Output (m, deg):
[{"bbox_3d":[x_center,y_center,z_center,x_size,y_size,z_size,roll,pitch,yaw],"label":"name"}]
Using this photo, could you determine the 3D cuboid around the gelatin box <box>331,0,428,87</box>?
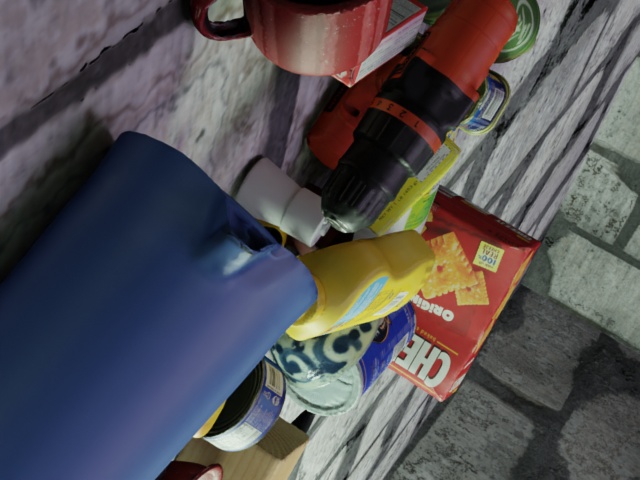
[{"bbox_3d":[0.013,-0.133,0.644,0.089,0.073,0.030,-43,160,-48],"label":"gelatin box"}]

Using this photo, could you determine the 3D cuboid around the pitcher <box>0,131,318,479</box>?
[{"bbox_3d":[-0.126,0.075,0.536,0.242,0.145,0.149,-50,151,-16],"label":"pitcher"}]

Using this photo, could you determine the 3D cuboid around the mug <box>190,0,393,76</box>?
[{"bbox_3d":[-0.012,-0.134,0.559,0.117,0.093,0.081,-24,163,-8],"label":"mug"}]

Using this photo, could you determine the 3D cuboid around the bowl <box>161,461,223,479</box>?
[{"bbox_3d":[-0.151,0.247,0.913,0.162,0.055,0.162,-53,165,-22],"label":"bowl"}]

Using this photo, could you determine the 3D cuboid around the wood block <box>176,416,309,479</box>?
[{"bbox_3d":[-0.105,0.262,1.033,0.206,0.090,0.090,-62,166,12],"label":"wood block"}]

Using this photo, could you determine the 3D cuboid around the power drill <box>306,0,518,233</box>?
[{"bbox_3d":[0.047,-0.084,0.744,0.184,0.057,0.188,-53,-167,-6],"label":"power drill"}]

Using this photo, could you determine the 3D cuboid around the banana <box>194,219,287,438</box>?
[{"bbox_3d":[-0.057,0.045,0.776,0.069,0.037,0.197,73,35,-59],"label":"banana"}]

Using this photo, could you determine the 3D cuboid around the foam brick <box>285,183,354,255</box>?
[{"bbox_3d":[-0.006,0.001,0.905,0.053,0.051,0.078,-48,162,-32],"label":"foam brick"}]

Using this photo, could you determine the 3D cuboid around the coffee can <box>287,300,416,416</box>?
[{"bbox_3d":[0.028,0.108,1.134,0.140,0.103,0.103,-39,156,-52],"label":"coffee can"}]

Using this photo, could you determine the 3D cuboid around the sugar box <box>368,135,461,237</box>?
[{"bbox_3d":[0.065,-0.064,0.895,0.093,0.048,0.176,-45,-171,9],"label":"sugar box"}]

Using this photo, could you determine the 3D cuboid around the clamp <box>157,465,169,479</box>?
[{"bbox_3d":[-0.122,0.140,0.831,0.210,0.036,0.164,-65,164,10],"label":"clamp"}]

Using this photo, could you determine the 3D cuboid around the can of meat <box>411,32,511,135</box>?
[{"bbox_3d":[0.101,-0.133,0.889,0.057,0.102,0.083,-60,163,12],"label":"can of meat"}]

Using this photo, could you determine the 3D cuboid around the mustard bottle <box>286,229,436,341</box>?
[{"bbox_3d":[0.016,0.037,0.834,0.096,0.058,0.191,-40,166,25],"label":"mustard bottle"}]

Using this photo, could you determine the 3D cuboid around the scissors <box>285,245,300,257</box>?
[{"bbox_3d":[-0.063,0.078,0.825,0.201,0.016,0.096,-52,165,-45],"label":"scissors"}]

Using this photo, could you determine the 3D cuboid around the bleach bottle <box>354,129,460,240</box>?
[{"bbox_3d":[0.101,-0.112,1.015,0.102,0.068,0.251,-31,147,-57],"label":"bleach bottle"}]

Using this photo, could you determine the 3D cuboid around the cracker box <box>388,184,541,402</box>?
[{"bbox_3d":[0.133,0.055,1.254,0.214,0.164,0.072,-63,163,15],"label":"cracker box"}]

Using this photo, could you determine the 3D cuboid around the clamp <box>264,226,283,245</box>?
[{"bbox_3d":[-0.093,0.047,0.704,0.120,0.039,0.171,14,112,-50],"label":"clamp"}]

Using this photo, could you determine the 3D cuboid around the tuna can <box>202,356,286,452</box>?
[{"bbox_3d":[-0.070,0.131,0.885,0.033,0.086,0.086,41,79,-36],"label":"tuna can"}]
